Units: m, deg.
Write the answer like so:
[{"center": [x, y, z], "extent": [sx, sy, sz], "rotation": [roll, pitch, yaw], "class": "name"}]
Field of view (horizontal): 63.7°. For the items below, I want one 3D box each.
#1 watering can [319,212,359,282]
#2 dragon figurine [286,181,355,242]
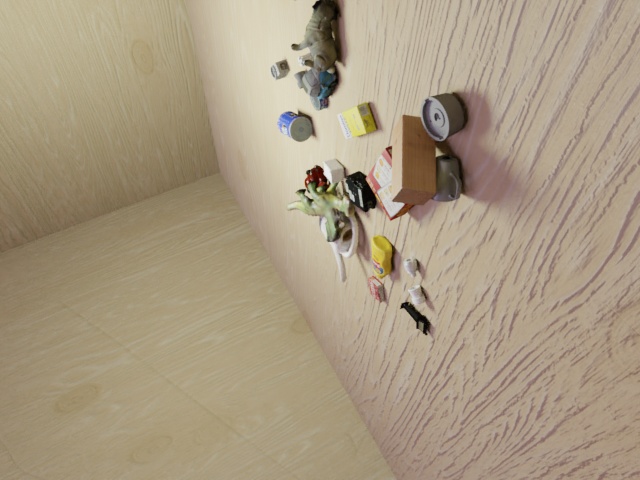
[{"center": [0.076, -0.002, 2.148], "extent": [0.104, 0.339, 0.228], "rotation": [-14, 45, -28], "class": "watering can"}, {"center": [0.006, -0.104, 2.066], "extent": [0.123, 0.245, 0.404], "rotation": [-11, -13, -36], "class": "dragon figurine"}]
